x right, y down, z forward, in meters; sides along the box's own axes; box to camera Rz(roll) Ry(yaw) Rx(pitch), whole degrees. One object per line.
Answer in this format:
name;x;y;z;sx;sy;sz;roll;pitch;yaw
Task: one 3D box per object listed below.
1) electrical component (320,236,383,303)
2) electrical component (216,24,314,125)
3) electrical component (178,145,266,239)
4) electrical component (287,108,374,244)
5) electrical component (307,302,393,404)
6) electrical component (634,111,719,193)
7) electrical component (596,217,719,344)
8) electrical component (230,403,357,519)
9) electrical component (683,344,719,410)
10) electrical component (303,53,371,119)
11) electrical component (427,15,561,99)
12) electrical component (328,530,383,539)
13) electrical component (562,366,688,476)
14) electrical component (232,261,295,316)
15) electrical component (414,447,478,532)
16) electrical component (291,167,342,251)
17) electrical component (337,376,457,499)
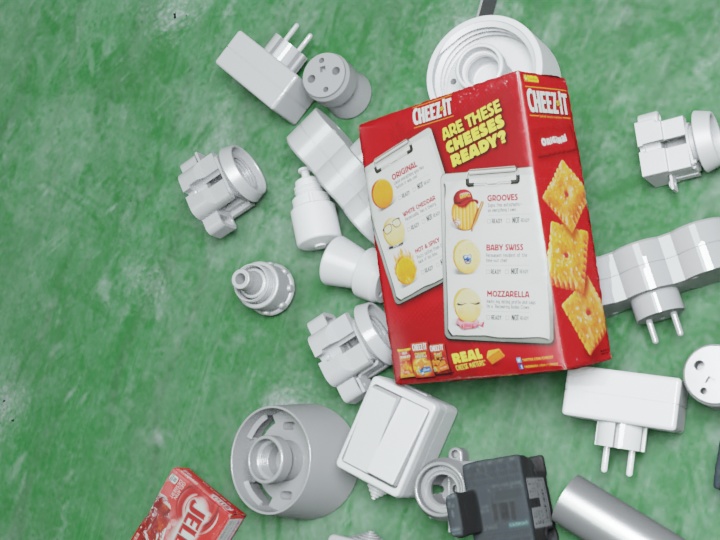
electrical component;0.000;0.000;0.916;0.055;0.045;0.045;20;88;25
electrical component;-0.074;-0.191;0.987;0.083;0.047;0.075;41;96;26
electrical component;-0.123;-0.077;0.980;0.057;0.058;0.078;-32;68;18
electrical component;0.003;-0.092;0.929;0.074;0.052;0.138;-44;66;10
electrical component;-0.001;0.063;0.898;0.057;0.058;0.078;-34;68;17
electrical component;0.247;-0.094;0.827;0.055;0.048;0.066;-13;74;29
electrical component;0.221;0.018;0.810;0.138;0.052;0.073;-20;72;19
electrical component;-0.059;0.161;0.912;0.099;0.064;0.099;-9;75;36
electrical component;0.260;0.078;0.779;0.045;0.055;0.045;-5;78;24
electrical component;-0.020;-0.163;0.952;0.045;0.055;0.045;-5;78;23
electrical component;0.107;-0.158;0.892;0.108;0.060;0.108;-5;77;23
electrical component;0.016;0.262;0.854;0.100;0.048;0.099;8;83;25
electrical component;0.197;0.115;0.804;0.083;0.047;0.075;6;82;25
electrical component;-0.090;0.013;0.944;0.048;0.062;0.048;-5;78;23
electrical component;0.071;0.172;0.844;0.048;0.055;0.066;-6;77;23
electrical component;-0.041;-0.053;0.948;0.040;0.040;0.078;-18;73;20
electrical component;0.026;0.140;0.867;0.062;0.061;0.096;23;89;26
